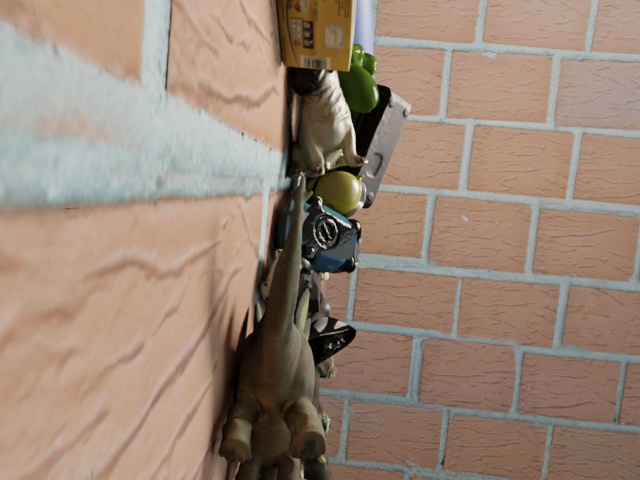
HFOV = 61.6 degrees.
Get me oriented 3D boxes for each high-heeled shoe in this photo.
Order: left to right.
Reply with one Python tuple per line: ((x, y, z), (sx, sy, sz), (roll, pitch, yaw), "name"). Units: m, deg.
((-0.013, 0.196, 0.868), (0.249, 0.145, 0.086), (-80, 173, -69), "high-heeled shoe")

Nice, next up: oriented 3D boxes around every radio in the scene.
((0.072, -0.180, 1.021), (0.131, 0.073, 0.229), (28, -81, 47), "radio")

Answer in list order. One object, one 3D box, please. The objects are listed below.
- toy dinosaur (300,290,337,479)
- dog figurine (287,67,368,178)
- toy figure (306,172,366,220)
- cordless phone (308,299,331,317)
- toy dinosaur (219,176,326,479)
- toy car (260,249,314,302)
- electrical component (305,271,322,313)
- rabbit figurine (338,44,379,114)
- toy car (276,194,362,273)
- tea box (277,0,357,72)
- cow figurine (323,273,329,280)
((-0.032, 0.254, 0.993), (0.192, 0.131, 0.405), (89, 1, -65), "toy dinosaur")
((-0.007, -0.205, 0.879), (0.172, 0.121, 0.190), (6, -70, 61), "dog figurine")
((0.006, -0.073, 0.930), (0.180, 0.089, 0.082), (5, -86, 58), "toy figure")
((-0.023, 0.185, 1.245), (0.184, 0.089, 0.146), (-89, -177, -79), "cordless phone")
((-0.052, 0.160, 0.612), (0.199, 0.105, 0.470), (-92, -167, -51), "toy dinosaur")
((-0.049, 0.073, 0.794), (0.201, 0.056, 0.073), (88, 25, -70), "toy car")
((-0.034, 0.103, 0.955), (0.047, 0.075, 0.119), (88, 3, -55), "electrical component")
((0.044, -0.287, 0.917), (0.159, 0.121, 0.170), (40, 13, -41), "rabbit figurine")
((-0.012, -0.002, 0.858), (0.103, 0.161, 0.109), (-10, -114, 48), "toy car")
((-0.003, -0.302, 0.681), (0.169, 0.098, 0.068), (93, 4, -59), "tea box")
((-0.016, 0.045, 1.226), (0.167, 0.068, 0.098), (-85, 173, -52), "cow figurine")
